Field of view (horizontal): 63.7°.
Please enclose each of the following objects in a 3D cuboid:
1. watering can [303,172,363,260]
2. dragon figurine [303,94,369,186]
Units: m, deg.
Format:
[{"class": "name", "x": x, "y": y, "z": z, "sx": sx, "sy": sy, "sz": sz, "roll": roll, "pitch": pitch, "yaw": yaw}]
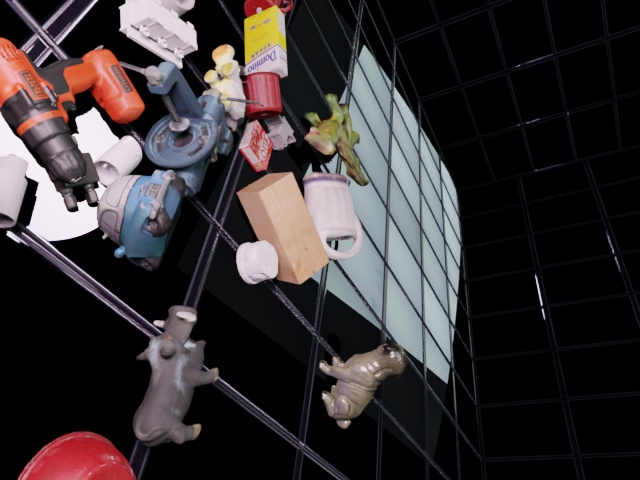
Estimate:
[{"class": "watering can", "x": 0.004, "y": -0.063, "z": 1.259, "sx": 0.347, "sy": 0.103, "sz": 0.227, "roll": 8, "pitch": 68, "yaw": -54}, {"class": "dragon figurine", "x": 0.067, "y": -0.249, "z": 1.412, "sx": 0.408, "sy": 0.121, "sz": 0.246, "roll": 16, "pitch": 52, "yaw": -60}]
